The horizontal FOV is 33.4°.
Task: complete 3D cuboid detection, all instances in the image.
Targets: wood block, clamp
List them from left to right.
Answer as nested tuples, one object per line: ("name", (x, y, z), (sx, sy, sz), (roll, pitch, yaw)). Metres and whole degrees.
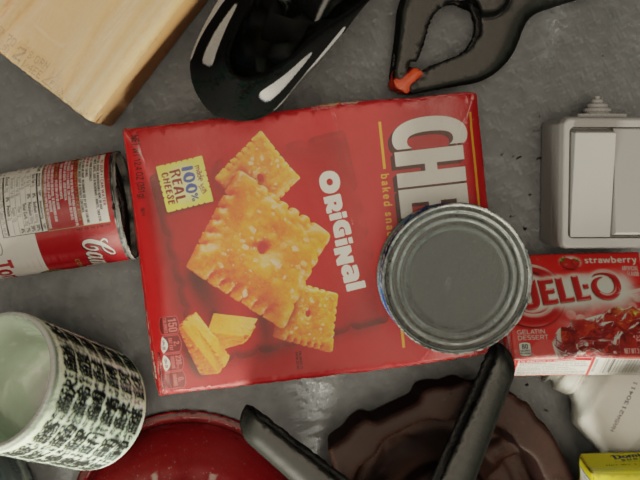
("wood block", (-0.103, -0.177, 0.636), (0.090, 0.091, 0.206), (38, 91, -5))
("clamp", (0.044, 0.173, 0.634), (0.164, 0.036, 0.210), (-7, 95, 0))
("clamp", (0.114, -0.152, 0.673), (0.120, 0.039, 0.171), (34, 95, 1))

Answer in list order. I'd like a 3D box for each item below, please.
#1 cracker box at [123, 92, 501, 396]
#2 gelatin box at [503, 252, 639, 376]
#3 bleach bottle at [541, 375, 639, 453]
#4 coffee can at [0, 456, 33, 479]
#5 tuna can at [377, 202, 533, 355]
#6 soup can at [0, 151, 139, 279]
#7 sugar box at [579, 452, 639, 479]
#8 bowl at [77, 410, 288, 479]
("cracker box", (-0.004, 0.001, 0.660), (0.213, 0.072, 0.164), (-6, 94, -3))
("gelatin box", (0.156, 0.045, 0.659), (0.089, 0.030, 0.073), (0, 60, 0))
("bleach bottle", (0.266, 0.120, 0.684), (0.251, 0.068, 0.102), (24, 90, -1))
("coffee can", (-0.257, 0.170, 0.645), (0.140, 0.103, 0.103), (-31, 94, 0))
("tuna can", (0.076, 0.021, 0.613), (0.086, 0.034, 0.086), (0, 93, -4))
("soup can", (-0.168, -0.014, 0.655), (0.102, 0.068, 0.068), (-9, 94, -1))
("sugar box", (0.207, 0.218, 0.642), (0.093, 0.048, 0.176), (-1, 96, 3))
("bowl", (-0.086, 0.193, 0.678), (0.162, 0.055, 0.162), (0, 93, -3))
